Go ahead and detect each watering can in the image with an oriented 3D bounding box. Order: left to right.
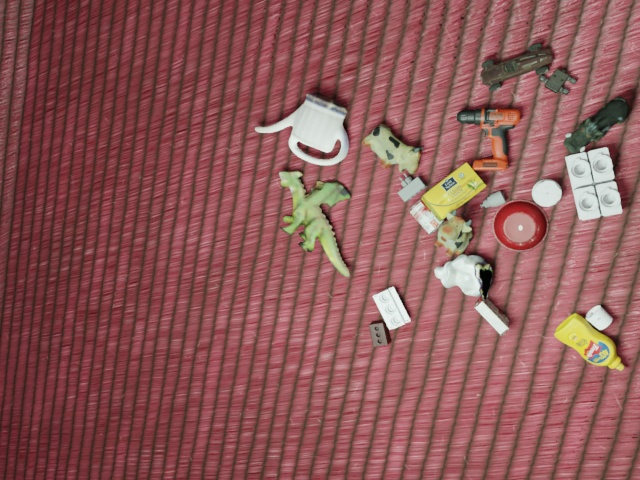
[{"bbox_3d":[-0.048,-0.390,1.732,0.349,0.222,0.104,27,13,16],"label":"watering can"}]

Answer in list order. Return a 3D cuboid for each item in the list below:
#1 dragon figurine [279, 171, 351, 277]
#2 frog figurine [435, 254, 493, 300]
[{"bbox_3d":[0.005,-0.088,1.743,0.413,0.241,0.122,38,9,13],"label":"dragon figurine"},{"bbox_3d":[0.442,0.109,1.585,0.159,0.135,0.125,3,43,48],"label":"frog figurine"}]
